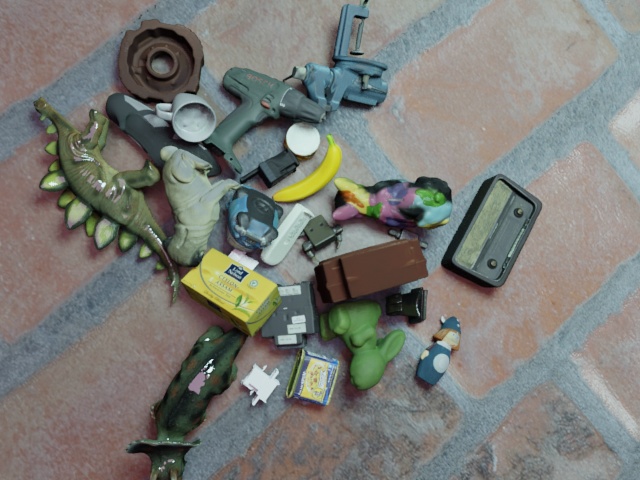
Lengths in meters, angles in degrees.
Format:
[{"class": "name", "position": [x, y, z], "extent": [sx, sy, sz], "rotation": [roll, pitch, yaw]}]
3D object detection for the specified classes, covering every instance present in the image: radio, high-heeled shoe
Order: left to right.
[{"class": "high-heeled shoe", "position": [-0.320, -0.215, 1.107], "extent": [0.248, 0.145, 0.086], "rotation": [27, 114, -32]}, {"class": "radio", "position": [0.377, -0.015, 1.174], "extent": [0.131, 0.073, 0.229], "rotation": [31, 82, -5]}]

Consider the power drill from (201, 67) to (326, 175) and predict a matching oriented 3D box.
[{"class": "power drill", "position": [-0.131, -0.238, 1.090], "extent": [0.232, 0.086, 0.207], "rotation": [36, 91, 15]}]

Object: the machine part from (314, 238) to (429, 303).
[{"class": "machine part", "position": [0.096, 0.060, 1.062], "extent": [0.201, 0.201, 0.087], "rotation": [-16, 86, -9]}]

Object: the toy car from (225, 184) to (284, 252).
[{"class": "toy car", "position": [-0.141, -0.029, 1.077], "extent": [0.109, 0.162, 0.103], "rotation": [26, 122, -23]}]

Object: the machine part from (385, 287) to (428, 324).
[{"class": "machine part", "position": [0.186, 0.136, 1.121], "extent": [0.138, 0.039, 0.084], "rotation": [12, 88, -49]}]

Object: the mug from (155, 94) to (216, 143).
[{"class": "mug", "position": [-0.266, -0.246, 1.047], "extent": [0.109, 0.107, 0.080], "rotation": [-2, 120, -21]}]

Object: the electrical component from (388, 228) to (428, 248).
[{"class": "electrical component", "position": [0.187, 0.011, 1.170], "extent": [0.094, 0.021, 0.063], "rotation": [23, 83, -7]}]

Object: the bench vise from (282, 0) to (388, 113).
[{"class": "bench vise", "position": [0.051, -0.384, 1.123], "extent": [0.224, 0.129, 0.240], "rotation": [7, 102, -15]}]

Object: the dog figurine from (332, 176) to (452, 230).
[{"class": "dog figurine", "position": [0.134, -0.078, 1.097], "extent": [0.219, 0.192, 0.108], "rotation": [2, 91, -24]}]

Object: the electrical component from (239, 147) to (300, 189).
[{"class": "electrical component", "position": [-0.104, -0.139, 1.112], "extent": [0.119, 0.075, 0.047], "rotation": [-35, 91, -14]}]

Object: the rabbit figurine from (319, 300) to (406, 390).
[{"class": "rabbit figurine", "position": [0.087, 0.216, 1.094], "extent": [0.159, 0.121, 0.170], "rotation": [-3, 70, -30]}]

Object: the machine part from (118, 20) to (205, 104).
[{"class": "machine part", "position": [-0.324, -0.360, 1.105], "extent": [0.179, 0.056, 0.179], "rotation": [0, 89, -10]}]

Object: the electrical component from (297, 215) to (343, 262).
[{"class": "electrical component", "position": [-0.002, -0.005, 1.134], "extent": [0.102, 0.045, 0.078], "rotation": [-35, 62, -11]}]

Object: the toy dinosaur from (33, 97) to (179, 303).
[{"class": "toy dinosaur", "position": [-0.406, -0.089, 1.055], "extent": [0.198, 0.105, 0.471], "rotation": [-43, 93, -3]}]

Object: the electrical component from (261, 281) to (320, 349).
[{"class": "electrical component", "position": [-0.063, 0.152, 1.088], "extent": [0.115, 0.058, 0.134], "rotation": [-5, 85, 13]}]

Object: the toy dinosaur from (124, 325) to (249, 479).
[{"class": "toy dinosaur", "position": [-0.227, 0.274, 1.002], "extent": [0.131, 0.192, 0.404], "rotation": [29, 83, -7]}]

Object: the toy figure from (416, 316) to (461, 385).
[{"class": "toy figure", "position": [0.262, 0.234, 1.148], "extent": [0.064, 0.058, 0.154], "rotation": [41, 76, -43]}]

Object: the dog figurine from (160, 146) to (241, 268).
[{"class": "dog figurine", "position": [-0.264, -0.060, 1.018], "extent": [0.172, 0.121, 0.190], "rotation": [33, 82, -9]}]

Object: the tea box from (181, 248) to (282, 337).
[{"class": "tea box", "position": [-0.171, 0.099, 1.039], "extent": [0.170, 0.068, 0.098], "rotation": [25, 60, 24]}]
